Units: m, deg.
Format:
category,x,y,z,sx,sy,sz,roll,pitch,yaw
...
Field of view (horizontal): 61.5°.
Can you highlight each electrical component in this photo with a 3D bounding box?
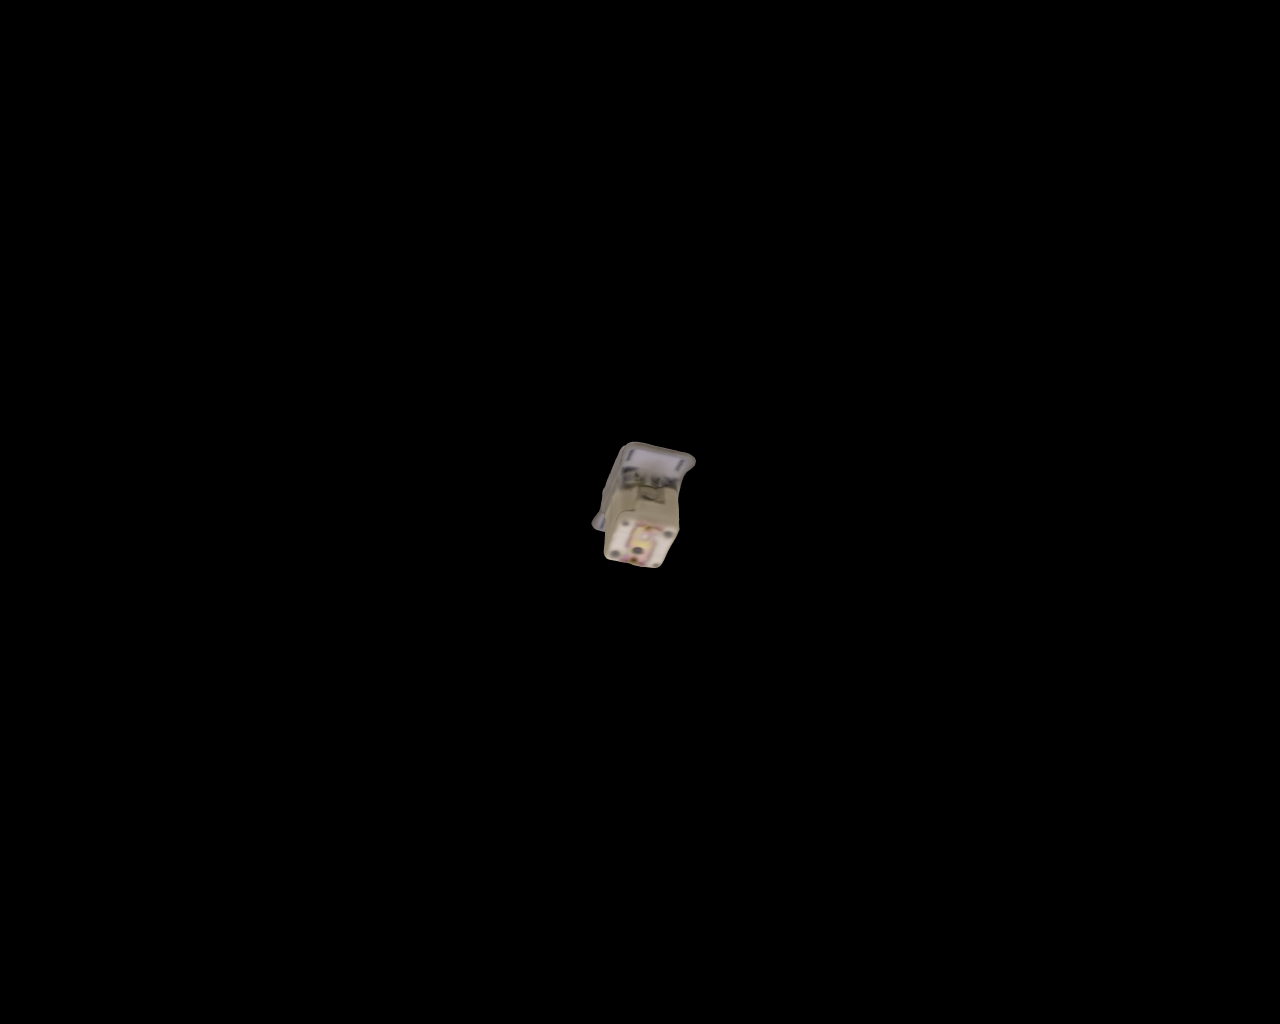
category,x,y,z,sx,sy,sz,roll,pitch,yaw
electrical component,0.001,-0.003,0.650,0.042,0.064,0.080,11,-43,-12
